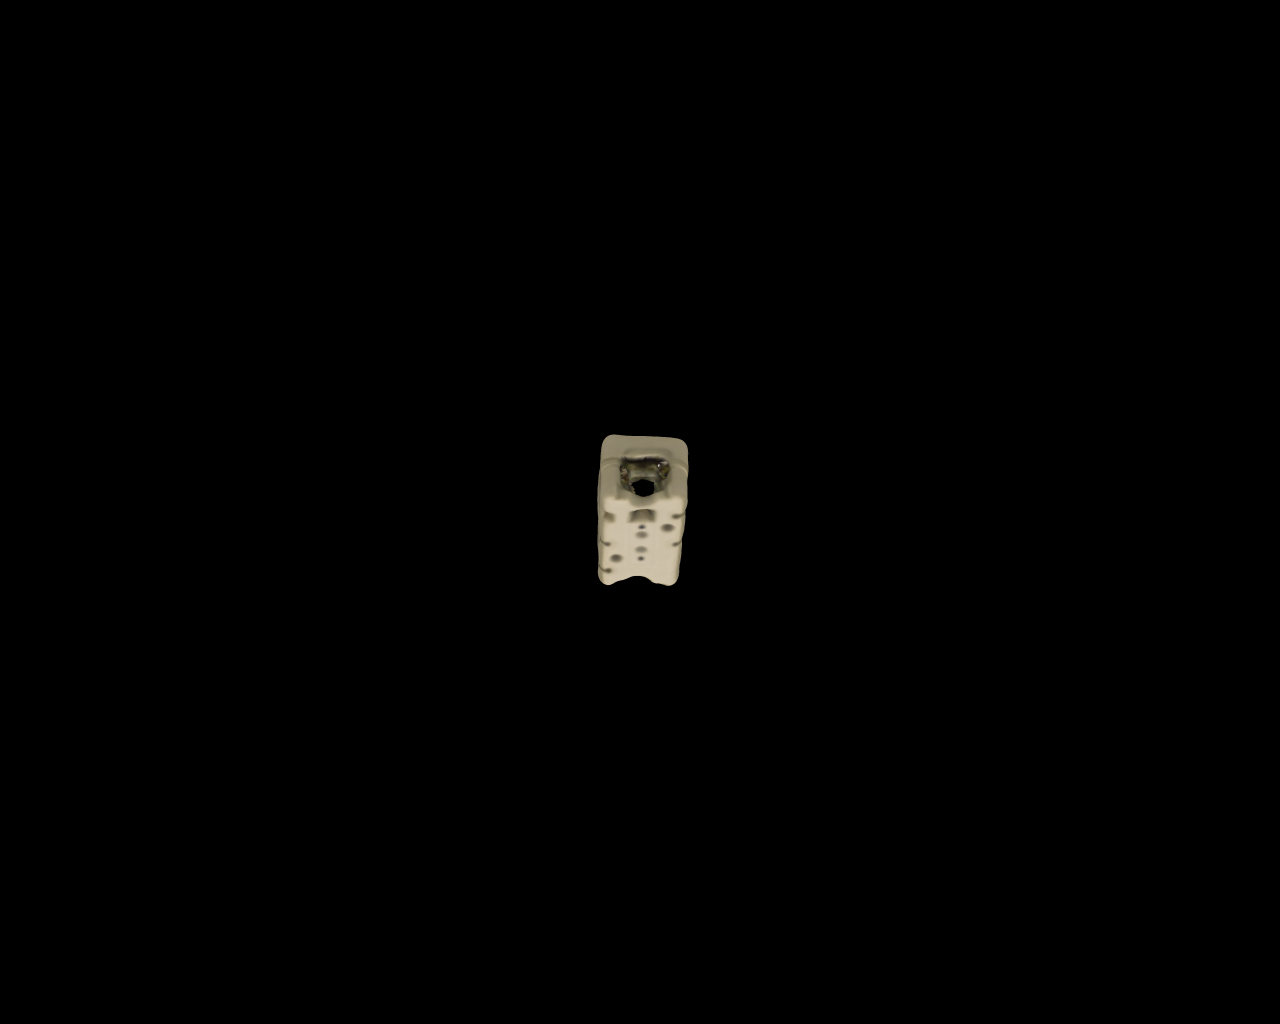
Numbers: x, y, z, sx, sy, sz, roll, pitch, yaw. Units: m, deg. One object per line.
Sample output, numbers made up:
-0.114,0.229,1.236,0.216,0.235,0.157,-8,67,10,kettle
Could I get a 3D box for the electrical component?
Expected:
0.001,-0.003,0.650,0.050,0.056,0.089,2,-40,-2,electrical component
